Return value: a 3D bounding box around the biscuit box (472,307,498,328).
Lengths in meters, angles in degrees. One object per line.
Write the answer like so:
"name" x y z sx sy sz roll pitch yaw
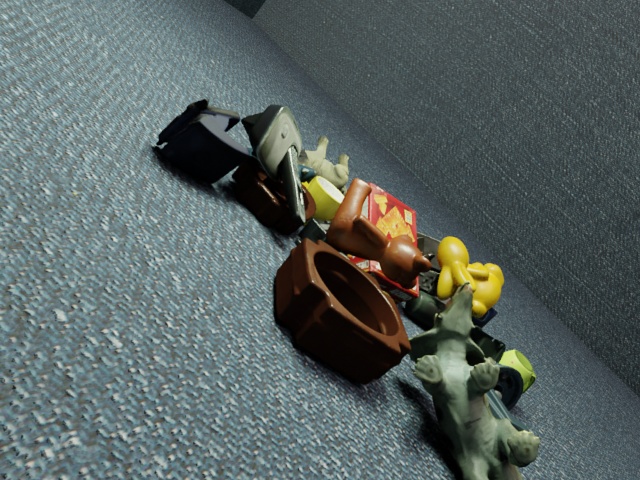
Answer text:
"biscuit box" 0.375 0.175 1.332 0.063 0.059 0.202 45 -1 7

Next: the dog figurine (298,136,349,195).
"dog figurine" -0.015 -0.162 1.350 0.172 0.121 0.190 40 32 3

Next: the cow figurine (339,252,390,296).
"cow figurine" 0.051 0.072 0.973 0.167 0.068 0.098 35 12 -27

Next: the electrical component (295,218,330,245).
"electrical component" -0.002 -0.003 1.059 0.075 0.048 0.119 49 17 21

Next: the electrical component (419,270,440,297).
"electrical component" 0.218 0.083 1.251 0.134 0.058 0.114 22 1 28

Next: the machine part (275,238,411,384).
"machine part" 0.030 0.105 0.814 0.201 0.087 0.202 35 21 -21

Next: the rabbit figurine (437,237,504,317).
"rabbit figurine" 0.307 0.079 1.181 0.173 0.122 0.162 60 39 -10

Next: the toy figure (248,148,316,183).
"toy figure" -0.087 -0.152 1.139 0.154 0.057 0.064 18 37 -1

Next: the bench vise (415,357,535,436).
"bench vise" 0.278 0.258 0.930 0.223 0.129 0.241 36 11 -26

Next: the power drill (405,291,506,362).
"power drill" 0.302 0.195 1.141 0.232 0.086 0.207 32 10 -20

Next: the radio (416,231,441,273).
"radio" 0.282 0.044 1.378 0.131 0.073 0.229 25 -4 21

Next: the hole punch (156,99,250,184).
"hole punch" -0.192 -0.158 0.895 0.115 0.142 0.092 2 67 -52

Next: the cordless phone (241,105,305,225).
"cordless phone" -0.067 -0.125 0.937 0.146 0.089 0.184 62 14 -67

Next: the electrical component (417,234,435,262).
"electrical component" 0.217 0.020 1.237 0.045 0.078 0.102 -6 13 -31

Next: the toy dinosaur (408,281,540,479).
"toy dinosaur" 0.227 0.268 0.786 0.192 0.131 0.405 52 20 -73

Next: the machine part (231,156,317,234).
"machine part" -0.087 -0.090 1.037 0.179 0.056 0.179 36 27 -22

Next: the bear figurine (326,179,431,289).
"bear figurine" 0.115 -0.004 0.992 0.196 0.120 0.132 24 60 4
